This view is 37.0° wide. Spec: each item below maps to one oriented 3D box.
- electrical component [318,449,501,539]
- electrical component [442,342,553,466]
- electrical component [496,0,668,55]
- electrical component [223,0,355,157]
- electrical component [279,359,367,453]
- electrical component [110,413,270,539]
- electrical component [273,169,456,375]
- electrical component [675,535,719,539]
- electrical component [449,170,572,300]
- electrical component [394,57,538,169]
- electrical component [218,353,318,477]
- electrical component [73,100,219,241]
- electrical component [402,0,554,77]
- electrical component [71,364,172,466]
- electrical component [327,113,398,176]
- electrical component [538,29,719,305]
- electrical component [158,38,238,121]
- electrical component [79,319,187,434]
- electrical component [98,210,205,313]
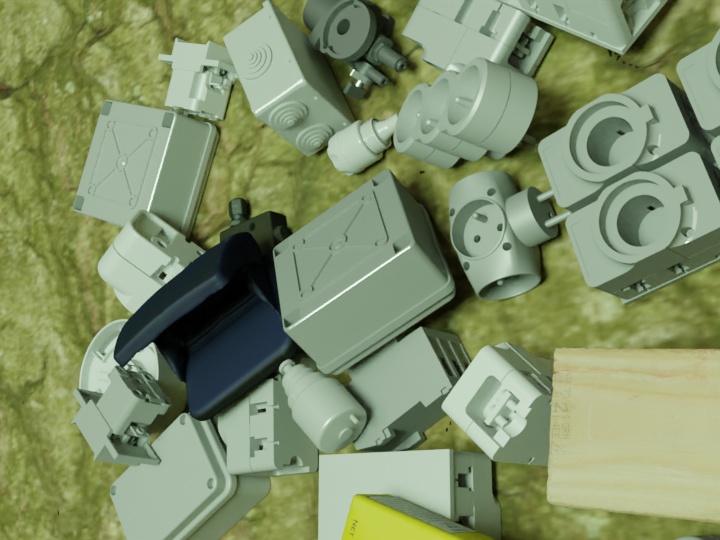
[{"bbox_3d":[0.032,0.214,0.699,0.105,0.060,0.186,-10,73,37],"label":"electrical component"},{"bbox_3d":[0.098,0.082,0.658,0.056,0.089,0.050,44,107,37],"label":"electrical component"},{"bbox_3d":[0.125,-0.230,0.711,0.186,0.060,0.105,35,84,38],"label":"electrical component"},{"bbox_3d":[-0.055,-0.145,0.831,0.048,0.100,0.099,-32,61,15],"label":"electrical component"},{"bbox_3d":[-0.029,0.089,0.730,0.078,0.040,0.040,44,107,37],"label":"electrical component"},{"bbox_3d":[-0.136,0.171,0.846,0.113,0.057,0.078,-45,56,22],"label":"electrical component"},{"bbox_3d":[0.000,0.000,0.741,0.109,0.056,0.108,-34,31,13],"label":"electrical component"},{"bbox_3d":[0.183,0.194,0.584,0.054,0.059,0.095,27,97,39],"label":"electrical component"},{"bbox_3d":[0.104,-0.030,0.710,0.079,0.044,0.077,-27,64,31],"label":"electrical component"},{"bbox_3d":[0.083,-0.098,0.724,0.138,0.074,0.052,-3,69,70],"label":"electrical component"},{"bbox_3d":[-0.070,0.109,0.812,0.056,0.050,0.089,-14,70,36],"label":"electrical component"},{"bbox_3d":[-0.190,-0.088,0.952,0.109,0.056,0.108,16,90,40],"label":"electrical component"},{"bbox_3d":[0.080,-0.160,0.756,0.089,0.050,0.055,36,101,38],"label":"electrical component"},{"bbox_3d":[-0.183,0.111,0.833,0.081,0.042,0.063,45,106,38],"label":"electrical component"},{"bbox_3d":[0.007,-0.098,0.811,0.061,0.035,0.035,-29,63,27],"label":"electrical component"},{"bbox_3d":[0.206,-0.070,0.627,0.186,0.060,0.105,-30,62,30],"label":"electrical component"},{"bbox_3d":[-0.138,-0.165,0.939,0.081,0.042,0.063,14,92,40],"label":"electrical component"},{"bbox_3d":[-0.191,0.092,0.901,0.099,0.064,0.099,-5,79,25],"label":"electrical component"},{"bbox_3d":[-0.163,0.005,0.883,0.059,0.095,0.053,-50,10,19],"label":"electrical component"}]
